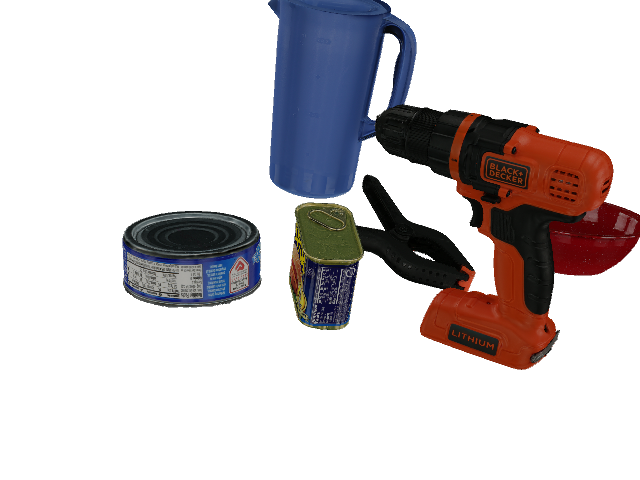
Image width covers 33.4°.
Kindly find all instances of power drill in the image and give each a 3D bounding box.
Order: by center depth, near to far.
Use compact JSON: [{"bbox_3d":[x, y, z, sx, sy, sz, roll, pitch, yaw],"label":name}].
[{"bbox_3d":[0.120,-0.005,0.814,0.185,0.188,0.057,19,35,29],"label":"power drill"}]

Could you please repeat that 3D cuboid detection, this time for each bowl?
[{"bbox_3d":[0.256,-0.004,1.112,0.162,0.055,0.162,5,18,-2],"label":"bowl"}]

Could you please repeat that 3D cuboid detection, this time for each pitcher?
[{"bbox_3d":[0.013,-0.176,1.296,0.144,0.243,0.149,-5,28,-25],"label":"pitcher"}]

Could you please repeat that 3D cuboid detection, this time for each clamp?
[{"bbox_3d":[0.084,0.002,1.266,0.210,0.036,0.164,36,41,25],"label":"clamp"}]

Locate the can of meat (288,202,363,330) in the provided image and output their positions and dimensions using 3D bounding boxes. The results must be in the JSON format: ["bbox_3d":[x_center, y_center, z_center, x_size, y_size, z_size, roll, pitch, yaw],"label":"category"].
[{"bbox_3d":[0.002,0.025,1.032,0.057,0.084,0.102,1,33,-10],"label":"can of meat"}]

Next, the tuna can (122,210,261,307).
[{"bbox_3d":[-0.079,0.010,0.659,0.086,0.034,0.086,1,20,-1],"label":"tuna can"}]
